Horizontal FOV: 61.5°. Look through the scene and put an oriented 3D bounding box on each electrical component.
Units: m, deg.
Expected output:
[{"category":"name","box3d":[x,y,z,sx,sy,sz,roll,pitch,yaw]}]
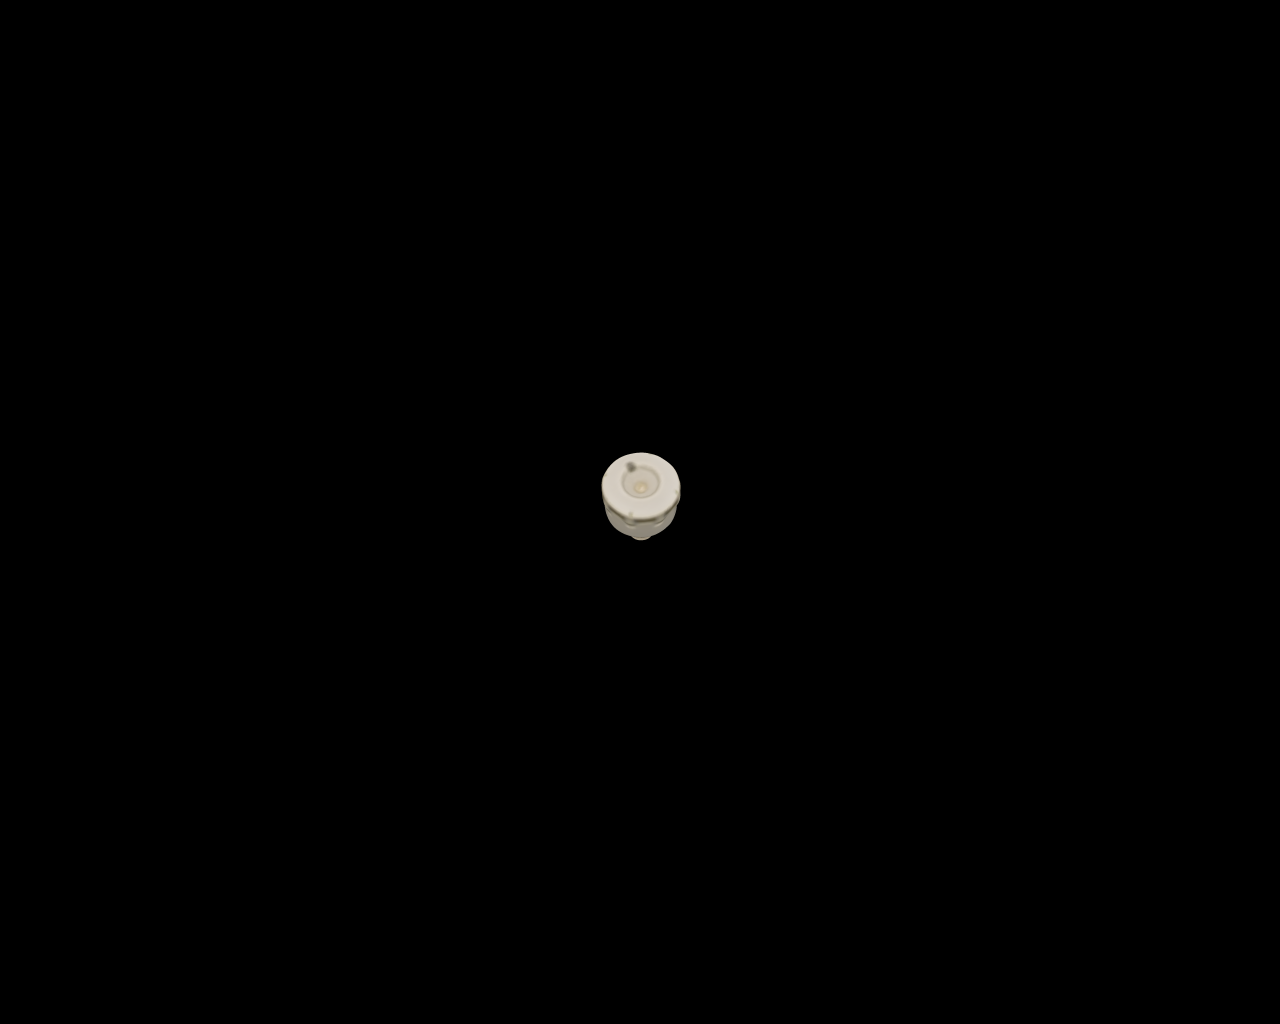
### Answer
[{"category":"electrical component","box3d":[0.001,-0.003,0.650,0.048,0.048,0.062,0,-30,0]}]
